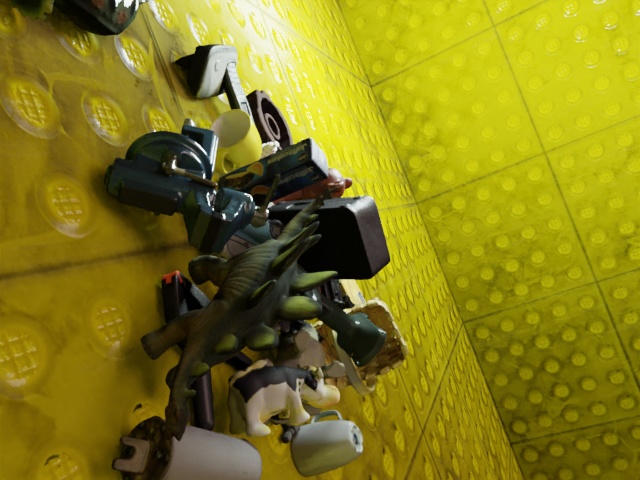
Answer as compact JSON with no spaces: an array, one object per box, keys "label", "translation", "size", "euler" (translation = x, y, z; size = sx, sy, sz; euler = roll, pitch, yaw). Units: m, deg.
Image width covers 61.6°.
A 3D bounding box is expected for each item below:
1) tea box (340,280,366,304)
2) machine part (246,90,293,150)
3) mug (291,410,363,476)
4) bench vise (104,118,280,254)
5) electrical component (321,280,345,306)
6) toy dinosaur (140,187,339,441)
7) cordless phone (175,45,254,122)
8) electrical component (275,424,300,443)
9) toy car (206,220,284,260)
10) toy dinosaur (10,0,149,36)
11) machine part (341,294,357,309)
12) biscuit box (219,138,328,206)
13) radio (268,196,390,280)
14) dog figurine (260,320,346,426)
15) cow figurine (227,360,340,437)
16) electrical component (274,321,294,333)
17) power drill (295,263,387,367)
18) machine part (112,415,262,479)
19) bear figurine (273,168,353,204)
[{"label":"tea box","translation":[0.067,0.162,1.269],"size":[0.169,0.068,0.098],"euler":[62,21,-14]},{"label":"machine part","translation":[-0.121,-0.253,1.231],"size":[0.179,0.056,0.179],"euler":[53,24,-36]},{"label":"mug","translation":[0.019,0.339,0.913],"size":[0.080,0.107,0.110],"euler":[60,24,-24]},{"label":"bench vise","translation":[-0.176,-0.097,0.766],"size":[0.241,0.224,0.128],"euler":[-95,-165,-48]},{"label":"electrical component","translation":[-0.024,0.079,1.056],"size":[0.058,0.115,0.134],"euler":[30,42,-66]},{"label":"toy dinosaur","translation":[-0.080,0.057,0.706],"size":[0.105,0.199,0.471],"euler":[60,28,-25]},{"label":"cordless phone","translation":[-0.190,-0.285,1.057],"size":[0.146,0.089,0.184],"euler":[-54,125,-67]},{"label":"electrical component","translation":[-0.052,0.293,0.904],"size":[0.063,0.021,0.094],"euler":[65,20,-9]},{"label":"toy car","translation":[-0.135,0.003,0.880],"size":[0.161,0.109,0.103],"euler":[33,57,-44]},{"label":"toy dinosaur","translation":[-0.328,-0.354,0.740],"size":[0.404,0.131,0.192],"euler":[9,73,-72]},{"label":"machine part","translation":[0.062,0.191,1.206],"size":[0.138,0.084,0.039],"euler":[63,12,-13]},{"label":"biscuit box","translation":[-0.086,-0.111,0.964],"size":[0.062,0.203,0.059],"euler":[44,33,-47]},{"label":"radio","translation":[-0.002,-0.003,0.938],"size":[0.073,0.230,0.131],"euler":[-35,117,-50]},{"label":"dog figurine","translation":[-0.055,0.218,0.900],"size":[0.121,0.172,0.190],"euler":[54,-11,-5]},{"label":"cow figurine","translation":[-0.050,0.210,0.759],"size":[0.167,0.068,0.098],"euler":[-7,84,-37]},{"label":"electrical component","translation":[-0.087,0.137,0.871],"size":[0.078,0.102,0.045],"euler":[19,58,-53]},{"label":"power drill","translation":[0.007,0.116,0.844],"size":[0.207,0.086,0.232],"euler":[34,1,-26]},{"label":"machine part","translation":[-0.144,0.259,0.627],"size":[0.243,0.079,0.079],"euler":[41,34,-50]},{"label":"bear figurine","translation":[-0.044,-0.116,1.087],"size":[0.132,0.196,0.120],"euler":[65,24,-5]}]
